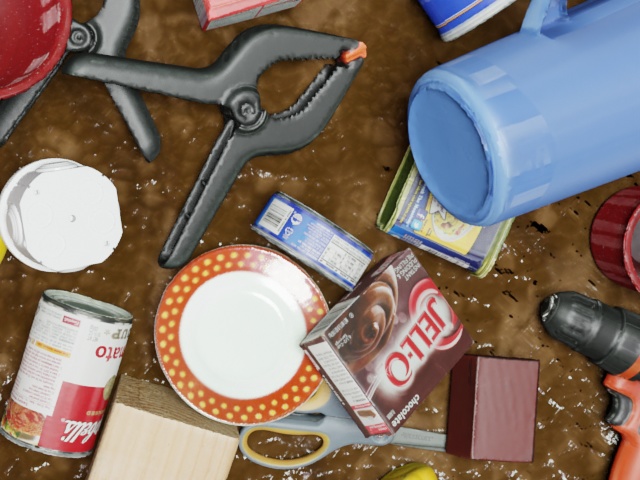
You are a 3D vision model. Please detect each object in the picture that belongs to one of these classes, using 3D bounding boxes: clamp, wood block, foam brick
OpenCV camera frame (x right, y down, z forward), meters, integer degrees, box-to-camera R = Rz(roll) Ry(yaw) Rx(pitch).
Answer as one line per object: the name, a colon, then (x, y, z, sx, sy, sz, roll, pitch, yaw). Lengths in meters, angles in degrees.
clamp: (-0.159, -0.135, 0.750, 0.120, 0.039, 0.171, 12, 100, -16)
clamp: (-0.065, -0.099, 0.751, 0.210, 0.036, 0.164, -35, 115, -10)
wood block: (-0.134, 0.213, 0.759, 0.090, 0.091, 0.206, 19, 92, -10)
foam brick: (0.129, 0.125, 0.800, 0.051, 0.053, 0.078, 6, 85, -14)

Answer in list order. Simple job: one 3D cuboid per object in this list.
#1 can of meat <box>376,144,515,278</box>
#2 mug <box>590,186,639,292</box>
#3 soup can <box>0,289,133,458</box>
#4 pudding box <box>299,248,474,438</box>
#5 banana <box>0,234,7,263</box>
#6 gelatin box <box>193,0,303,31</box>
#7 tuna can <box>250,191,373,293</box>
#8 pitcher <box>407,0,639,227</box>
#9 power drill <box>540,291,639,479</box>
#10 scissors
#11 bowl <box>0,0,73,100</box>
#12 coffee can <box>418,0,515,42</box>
can of meat: (0.099, -0.035, 0.786, 0.084, 0.057, 0.102, 24, 91, -8)
mug: (0.264, 0.007, 0.800, 0.117, 0.081, 0.093, 32, 90, -10)
soup can: (-0.178, 0.093, 0.753, 0.068, 0.068, 0.102, 18, 92, -9)
pudding box: (0.050, 0.074, 0.774, 0.113, 0.039, 0.090, -42, 101, -34)
banana: (-0.290, 0.032, 0.750, 0.197, 0.037, 0.070, -36, 76, -6)
gelatin box: (-0.048, -0.171, 0.735, 0.073, 0.089, 0.030, -17, 98, -6)
tuna can: (-0.005, 0.001, 0.759, 0.086, 0.086, 0.034, 33, 88, -10)
pitcher: (0.182, -0.108, 0.719, 0.242, 0.145, 0.149, -23, 73, -22)
power drill: (0.222, 0.148, 0.820, 0.184, 0.057, 0.187, 25, 92, -10)
scissors: (0.037, 0.128, 0.813, 0.201, 0.016, 0.096, -5, 96, -8)
bowl: (-0.244, -0.152, 0.681, 0.161, 0.055, 0.162, 14, 64, -31)
coffee can: (0.090, -0.225, 0.743, 0.103, 0.103, 0.140, -37, 99, -3)
